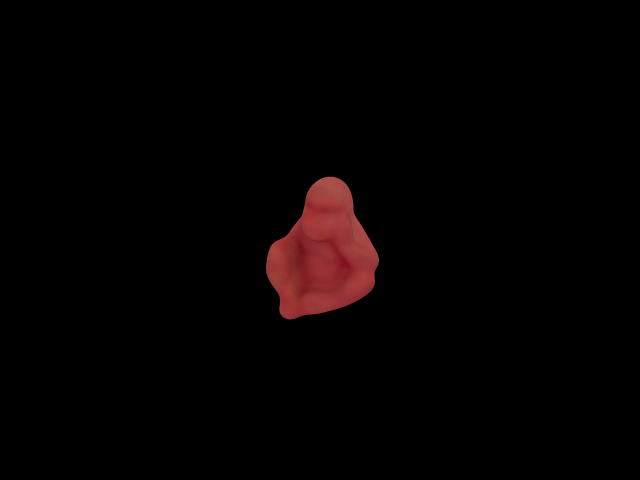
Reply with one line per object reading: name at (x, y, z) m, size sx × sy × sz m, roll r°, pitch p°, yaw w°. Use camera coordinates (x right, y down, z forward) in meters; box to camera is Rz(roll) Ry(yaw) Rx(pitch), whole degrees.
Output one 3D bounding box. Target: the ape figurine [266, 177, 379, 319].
ape figurine at (0.004, 0.001, 0.400) m, size 0.077 × 0.092 × 0.076 m, roll 9°, pitch 24°, yaw 22°
